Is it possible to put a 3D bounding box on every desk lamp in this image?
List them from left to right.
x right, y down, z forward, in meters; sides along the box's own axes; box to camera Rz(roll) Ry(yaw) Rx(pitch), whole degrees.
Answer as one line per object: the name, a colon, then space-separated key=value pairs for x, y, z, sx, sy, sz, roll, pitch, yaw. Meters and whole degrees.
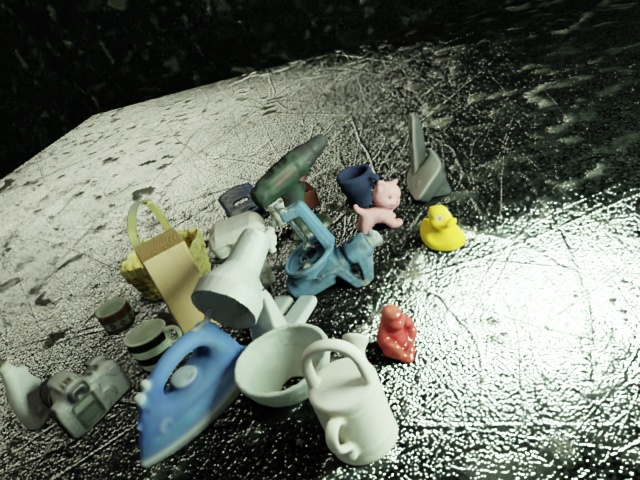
desk lamp: x=-0.120 y=0.100 z=1.050 sx=0.117 sy=0.214 sz=0.203 roll=-2 pitch=34 yaw=30

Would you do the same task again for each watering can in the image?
watering can: x=0.035 y=0.205 z=0.794 sx=0.101 sy=0.194 sz=0.172 roll=-19 pitch=29 yaw=4

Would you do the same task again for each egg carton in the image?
egg carton: x=-0.209 y=-0.015 z=1.446 sx=0.150 sy=0.069 sz=0.107 roll=-20 pitch=29 yaw=2

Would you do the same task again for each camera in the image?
camera: x=-0.462 y=0.279 z=1.085 sx=0.136 sy=0.101 sz=0.143 roll=5 pitch=38 yaw=38

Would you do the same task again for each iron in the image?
iron: x=-0.232 y=0.239 z=0.964 sx=0.118 sy=0.142 sz=0.259 roll=5 pitch=38 yaw=38

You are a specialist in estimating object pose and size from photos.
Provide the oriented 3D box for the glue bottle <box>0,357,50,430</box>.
glue bottle: x=-0.567 y=0.276 z=1.083 sx=0.037 sy=0.173 sz=0.078 roll=-11 pitch=31 yaw=17

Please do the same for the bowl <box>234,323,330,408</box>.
bowl: x=-0.053 y=0.219 z=0.950 sx=0.167 sy=0.075 sz=0.167 roll=-16 pitch=30 yaw=9

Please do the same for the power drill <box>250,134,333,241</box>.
power drill: x=-0.047 y=-0.115 z=1.368 sx=0.230 sy=0.209 sz=0.075 roll=-34 pitch=32 yaw=-22

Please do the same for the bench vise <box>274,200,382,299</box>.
bench vise: x=0.007 y=-0.001 z=1.130 sx=0.207 sy=0.220 sz=0.121 roll=-25 pitch=30 yaw=-8

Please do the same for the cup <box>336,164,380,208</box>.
cup: x=0.105 y=-0.126 z=1.405 sx=0.117 sy=0.095 sz=0.092 roll=7 pitch=40 yaw=40

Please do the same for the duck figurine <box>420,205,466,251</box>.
duck figurine: x=0.243 y=-0.033 z=1.170 sx=0.078 sy=0.086 sz=0.104 roll=-34 pitch=32 yaw=-21

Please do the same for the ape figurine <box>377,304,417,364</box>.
ape figurine: x=0.124 y=0.147 z=0.940 sx=0.078 sy=0.092 sz=0.075 roll=-36 pitch=32 yaw=-24

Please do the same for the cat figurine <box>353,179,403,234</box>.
cat figurine: x=0.133 y=-0.081 z=1.288 sx=0.128 sy=0.118 sz=0.067 roll=-25 pitch=30 yaw=-8

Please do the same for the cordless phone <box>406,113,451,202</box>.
cordless phone: x=0.237 y=-0.195 z=1.343 sx=0.094 sy=0.185 sz=0.147 roll=-19 pitch=29 yaw=3

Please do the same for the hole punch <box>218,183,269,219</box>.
hole punch: x=-0.206 y=-0.093 z=1.554 sx=0.109 sy=0.091 sz=0.100 roll=-29 pitch=30 yaw=-14
